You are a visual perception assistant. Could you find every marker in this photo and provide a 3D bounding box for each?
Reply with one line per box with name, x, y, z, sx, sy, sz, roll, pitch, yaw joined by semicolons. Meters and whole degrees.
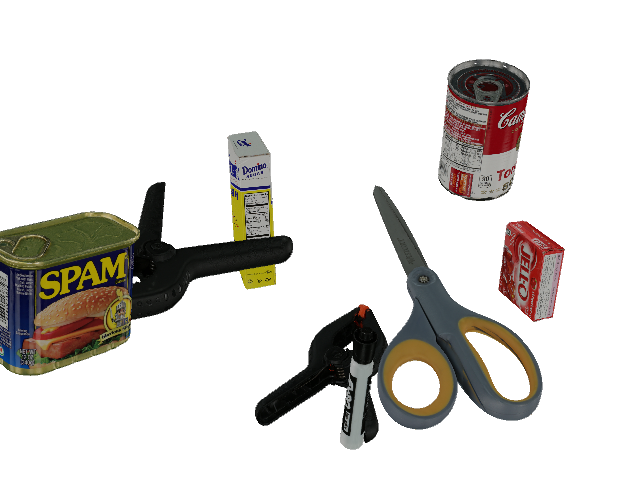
marker;0.030;0.114;0.824;0.020;0.121;0.020;4;37;-3

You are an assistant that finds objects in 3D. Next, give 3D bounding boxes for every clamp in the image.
clamp;0.026;0.129;1.031;0.120;0.039;0.171;16;46;25
clamp;-0.150;0.014;0.951;0.165;0.036;0.209;27;39;31

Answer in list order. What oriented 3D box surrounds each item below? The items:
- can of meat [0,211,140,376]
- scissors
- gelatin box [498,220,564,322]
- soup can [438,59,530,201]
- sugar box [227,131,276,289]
can of meat;-0.174;0.035;0.722;0.058;0.084;0.101;24;28;37
scissors;0.048;0.038;0.623;0.096;0.016;0.202;-23;45;-19
gelatin box;0.231;0.033;1.177;0.030;0.089;0.073;-10;30;-21
soup can;0.137;-0.093;0.910;0.068;0.102;0.068;1;40;-1
sugar box;-0.086;-0.038;1.330;0.048;0.176;0.093;-9;24;-11
